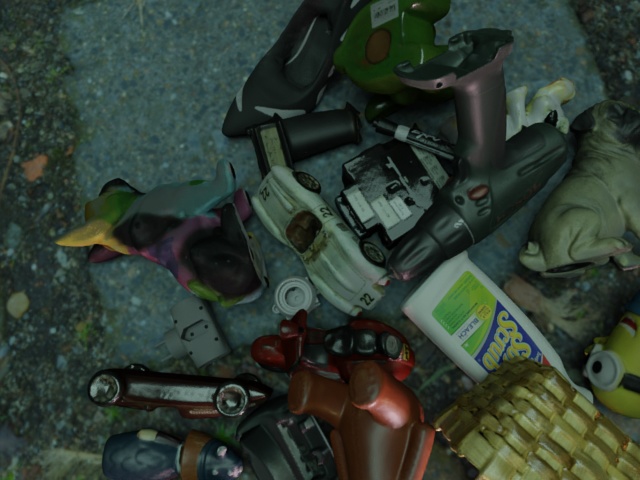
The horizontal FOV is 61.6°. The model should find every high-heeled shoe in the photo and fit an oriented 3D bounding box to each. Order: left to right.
[{"bbox_3d":[-0.029,-0.222,0.632,0.249,0.145,0.086,-44,79,-6],"label":"high-heeled shoe"}]

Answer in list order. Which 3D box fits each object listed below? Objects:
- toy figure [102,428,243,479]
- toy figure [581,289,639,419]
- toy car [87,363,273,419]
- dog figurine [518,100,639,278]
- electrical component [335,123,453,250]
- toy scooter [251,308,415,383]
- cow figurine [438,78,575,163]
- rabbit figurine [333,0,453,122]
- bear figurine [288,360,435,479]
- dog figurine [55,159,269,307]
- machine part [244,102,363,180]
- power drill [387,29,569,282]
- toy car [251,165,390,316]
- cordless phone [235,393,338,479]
[{"bbox_3d":[-0.162,0.243,0.603,0.155,0.064,0.058,3,42,-1],"label":"toy figure"},{"bbox_3d":[0.355,0.104,0.563,0.089,0.082,0.180,40,98,23],"label":"toy figure"},{"bbox_3d":[-0.155,0.171,0.600,0.202,0.089,0.053,5,79,3],"label":"toy car"},{"bbox_3d":[0.294,-0.062,0.609,0.172,0.121,0.190,-4,72,-16],"label":"dog figurine"},{"bbox_3d":[0.087,-0.057,0.640,0.134,0.058,0.115,-29,77,-2],"label":"electrical component"},{"bbox_3d":[0.012,0.114,0.573,0.184,0.135,0.075,2,63,4],"label":"toy scooter"},{"bbox_3d":[0.232,-0.125,0.637,0.167,0.068,0.098,-21,85,3],"label":"cow figurine"},{"bbox_3d":[0.109,-0.194,0.627,0.159,0.170,0.121,-19,73,42],"label":"rabbit figurine"},{"bbox_3d":[0.036,0.227,0.490,0.120,0.131,0.196,-17,49,41],"label":"bear figurine"},{"bbox_3d":[-0.183,0.005,0.621,0.219,0.108,0.191,-16,71,5],"label":"dog figurine"},{"bbox_3d":[-0.015,-0.124,0.660,0.139,0.039,0.084,-20,103,-4],"label":"machine part"},{"bbox_3d":[0.141,-0.084,0.533,0.232,0.086,0.207,-31,119,-10],"label":"power drill"},{"bbox_3d":[-0.001,-0.002,0.613,0.202,0.056,0.073,49,122,20],"label":"toy car"},{"bbox_3d":[0.013,0.224,0.596,0.184,0.088,0.146,-27,78,-13],"label":"cordless phone"}]
